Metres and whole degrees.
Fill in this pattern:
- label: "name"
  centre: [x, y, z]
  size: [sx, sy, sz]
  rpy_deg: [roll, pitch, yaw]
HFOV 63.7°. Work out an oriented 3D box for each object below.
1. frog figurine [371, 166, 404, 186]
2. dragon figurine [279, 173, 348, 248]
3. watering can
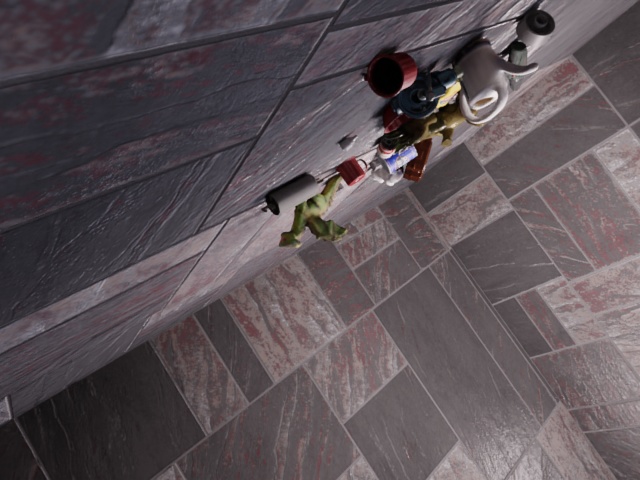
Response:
- label: "frog figurine"
  centre: [0.310, -0.311, 2.388]
  size: [0.123, 0.140, 0.156]
  rpy_deg: [-2, 156, -28]
- label: "dragon figurine"
  centre: [0.006, -0.096, 1.899]
  size: [0.415, 0.245, 0.120]
  rpy_deg: [-29, 167, -26]
- label: "watering can"
  centre: [0.487, -0.479, 1.477]
  size: [0.104, 0.227, 0.343]
  rpy_deg: [-13, 168, -17]
